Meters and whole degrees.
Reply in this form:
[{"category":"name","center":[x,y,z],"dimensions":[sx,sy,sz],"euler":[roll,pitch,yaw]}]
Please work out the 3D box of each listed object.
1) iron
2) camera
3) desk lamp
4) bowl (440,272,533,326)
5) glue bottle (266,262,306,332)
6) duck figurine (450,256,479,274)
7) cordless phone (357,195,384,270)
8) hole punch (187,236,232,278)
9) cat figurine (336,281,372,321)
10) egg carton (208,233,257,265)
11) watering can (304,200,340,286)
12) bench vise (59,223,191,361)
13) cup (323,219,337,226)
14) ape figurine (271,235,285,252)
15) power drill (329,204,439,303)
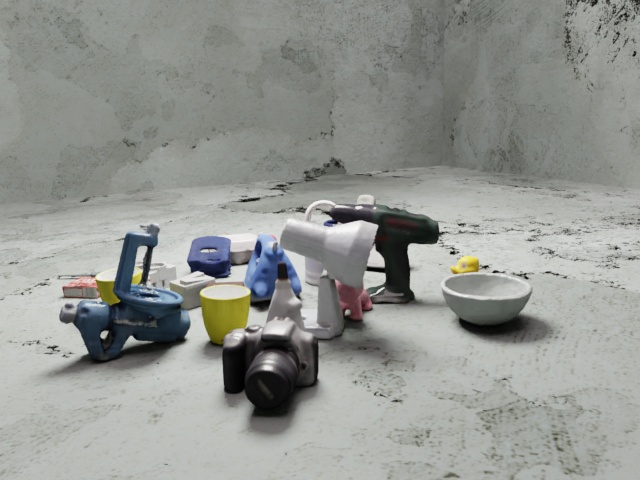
[{"category":"iron","center":[-0.121,0.048,1.294],"dimensions":[0.119,0.141,0.257],"euler":[-6,14,-17]},{"category":"camera","center":[-0.080,0.176,0.827],"dimensions":[0.143,0.101,0.137],"euler":[0,13,8]},{"category":"desk lamp","center":[0.006,0.066,1.041],"dimensions":[0.203,0.214,0.118],"euler":[0,13,8]},{"category":"bowl","center":[0.311,0.118,1.084],"dimensions":[0.167,0.075,0.167],"euler":[-2,13,1]},{"category":"glue bottle","center":[-0.055,0.119,0.910],"dimensions":[0.077,0.173,0.037],"euler":[10,17,40]},{"category":"duck figurine","center":[0.325,0.077,1.235],"dimensions":[0.104,0.086,0.077],"euler":[-3,13,-6]},{"category":"cordless phone","center":[0.149,-0.019,1.453],"dimensions":[0.147,0.185,0.094],"euler":[5,15,27]},{"category":"hole punch","center":[-0.276,0.042,1.450],"dimensions":[0.108,0.091,0.101],"euler":[-2,13,0]},{"category":"cat figurine","center":[0.059,0.094,1.127],"dimensions":[0.067,0.118,0.128],"euler":[3,14,18]},{"category":"egg carton","center":[-0.228,0.026,1.564],"dimensions":[0.150,0.069,0.107],"euler":[-6,14,-17]},{"category":"watering can","center":[0.015,0.005,1.347],"dimensions":[0.101,0.194,0.172],"euler":[-8,15,-26]},{"category":"bench vise","center":[-0.326,0.087,0.977],"dimensions":[0.121,0.220,0.208],"euler":[10,18,41]},{"category":"cup","center":[0.059,-0.010,1.623],"dimensions":[0.091,0.095,0.118],"euler":[2,14,15]},{"category":"ape figurine","center":[-0.124,0.030,1.481],"dimensions":[0.078,0.092,0.076],"euler":[-7,14,-20]},{"category":"power drill","center":[0.136,0.025,1.213],"dimensions":[0.229,0.208,0.075],"euler":[-1,13,2]}]
